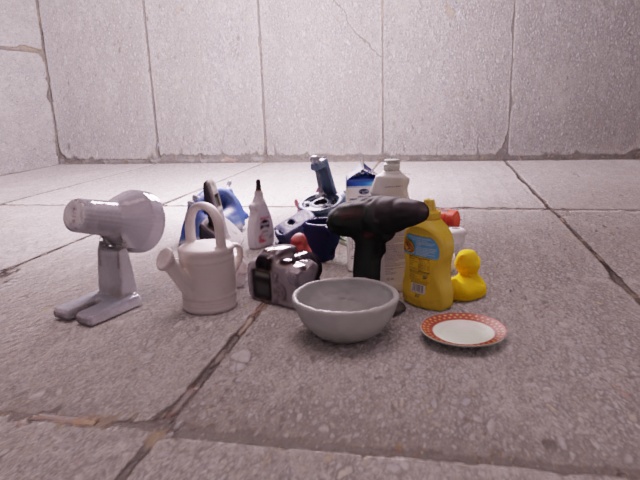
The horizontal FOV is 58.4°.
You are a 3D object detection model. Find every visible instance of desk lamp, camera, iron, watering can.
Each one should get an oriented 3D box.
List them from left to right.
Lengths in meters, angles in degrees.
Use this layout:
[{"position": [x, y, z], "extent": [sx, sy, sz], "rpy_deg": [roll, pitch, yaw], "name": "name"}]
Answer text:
[{"position": [-0.381, 0.020, 1.045], "extent": [0.117, 0.214, 0.204], "rpy_deg": [5, 16, 26], "name": "desk lamp"}, {"position": [-0.207, 0.030, 1.023], "extent": [0.100, 0.194, 0.173], "rpy_deg": [3, 15, 18], "name": "watering can"}, {"position": [-0.304, -0.079, 1.569], "extent": [0.118, 0.141, 0.259], "rpy_deg": [5, 16, 25], "name": "iron"}, {"position": [-0.047, 0.058, 1.084], "extent": [0.142, 0.101, 0.137], "rpy_deg": [10, 19, 39], "name": "camera"}]

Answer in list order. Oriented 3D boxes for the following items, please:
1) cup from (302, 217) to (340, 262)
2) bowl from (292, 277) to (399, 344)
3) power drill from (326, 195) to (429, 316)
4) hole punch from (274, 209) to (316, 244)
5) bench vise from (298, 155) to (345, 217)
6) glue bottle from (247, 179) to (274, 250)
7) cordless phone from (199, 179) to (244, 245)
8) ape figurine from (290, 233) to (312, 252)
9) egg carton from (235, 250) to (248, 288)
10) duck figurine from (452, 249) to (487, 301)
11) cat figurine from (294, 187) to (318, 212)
[{"position": [0.012, 0.005, 1.296], "extent": [0.092, 0.095, 0.117], "rpy_deg": [-7, 15, -18], "name": "cup"}, {"position": [0.041, 0.117, 0.893], "extent": [0.167, 0.075, 0.167], "rpy_deg": [-2, 14, 1], "name": "bowl"}, {"position": [0.098, 0.022, 0.986], "extent": [0.076, 0.208, 0.228], "rpy_deg": [-13, 18, -36], "name": "power drill"}, {"position": [-0.063, -0.025, 1.429], "extent": [0.101, 0.091, 0.108], "rpy_deg": [-7, 15, -19], "name": "hole punch"}, {"position": [0.011, -0.127, 1.558], "extent": [0.121, 0.220, 0.208], "rpy_deg": [2, 15, 16], "name": "bench vise"}, {"position": [-0.152, -0.067, 1.440], "extent": [0.037, 0.173, 0.078], "rpy_deg": [7, 17, 32], "name": "glue bottle"}, {"position": [-0.246, -0.062, 1.408], "extent": [0.094, 0.185, 0.147], "rpy_deg": [-1, 14, 2], "name": "cordless phone"}, {"position": [-0.046, 0.031, 1.207], "extent": [0.077, 0.092, 0.076], "rpy_deg": [9, 18, 36], "name": "ape figurine"}, {"position": [-0.210, 0.054, 1.181], "extent": [0.107, 0.069, 0.150], "rpy_deg": [-9, 16, -25], "name": "egg carton"}, {"position": [0.268, 0.061, 1.060], "extent": [0.077, 0.086, 0.105], "rpy_deg": [10, 19, 39], "name": "duck figurine"}, {"position": [-0.014, -0.096, 1.649], "extent": [0.128, 0.118, 0.067], "rpy_deg": [-3, 14, -3], "name": "cat figurine"}]
